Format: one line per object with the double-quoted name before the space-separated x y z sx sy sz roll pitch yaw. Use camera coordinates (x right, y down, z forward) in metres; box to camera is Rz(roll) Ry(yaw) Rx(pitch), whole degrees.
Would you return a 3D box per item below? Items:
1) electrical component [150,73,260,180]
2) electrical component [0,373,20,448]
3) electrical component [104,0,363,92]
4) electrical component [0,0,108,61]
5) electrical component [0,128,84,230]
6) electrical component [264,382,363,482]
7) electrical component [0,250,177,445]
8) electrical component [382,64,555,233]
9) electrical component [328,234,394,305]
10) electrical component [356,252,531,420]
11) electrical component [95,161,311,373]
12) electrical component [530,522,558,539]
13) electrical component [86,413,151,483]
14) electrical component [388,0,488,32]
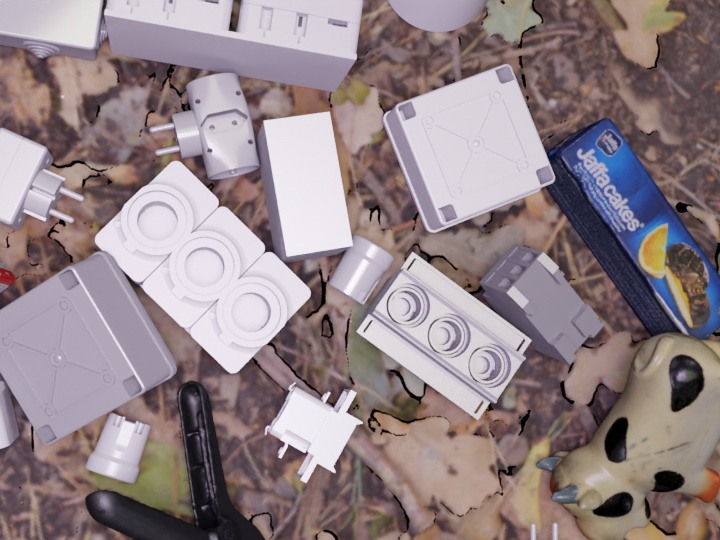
"electrical component" -0.128 -0.111 0.864 0.079 0.043 0.077 -14 88 -11
"electrical component" -0.318 0.112 0.798 0.113 0.078 0.057 -13 91 -11
"electrical component" -0.099 -0.196 0.844 0.186 0.105 0.060 8 85 -9
"electrical component" -0.245 -0.217 0.848 0.100 0.048 0.099 8 85 -9
"electrical component" -0.255 -0.062 0.837 0.077 0.047 0.065 24 82 -8
"electrical component" -0.038 0.126 0.865 0.064 0.042 0.081 31 81 -5
"electrical component" -0.212 0.059 0.807 0.109 0.056 0.108 -29 93 23
"electrical component" 0.090 -0.100 0.895 0.109 0.056 0.108 -22 90 -11
"electrical component" 0.000 0.000 0.882 0.040 0.040 0.046 31 86 -7
"electrical component" 0.066 0.054 0.877 0.121 0.063 0.078 36 81 -6
"electrical component" -0.123 -0.001 0.848 0.150 0.062 0.089 45 80 -4
"electrical component" 0.152 0.244 0.884 0.138 0.052 0.073 1 86 -9
"electrical component" -0.187 0.139 0.840 0.040 0.040 0.046 20 77 -8
"electrical component" 0.072 -0.260 0.912 0.099 0.064 0.099 5 73 -15
